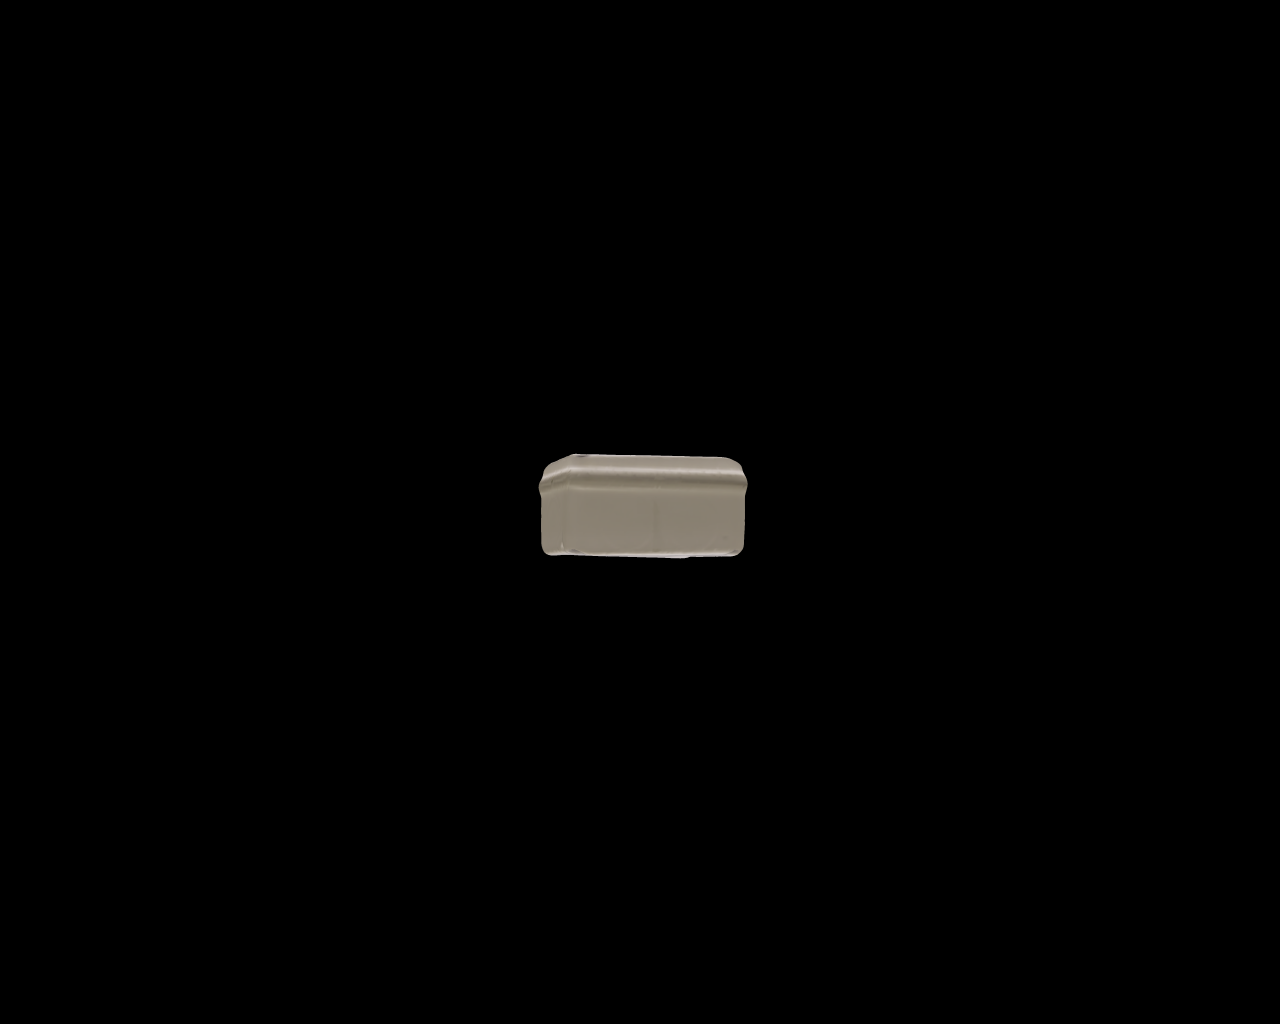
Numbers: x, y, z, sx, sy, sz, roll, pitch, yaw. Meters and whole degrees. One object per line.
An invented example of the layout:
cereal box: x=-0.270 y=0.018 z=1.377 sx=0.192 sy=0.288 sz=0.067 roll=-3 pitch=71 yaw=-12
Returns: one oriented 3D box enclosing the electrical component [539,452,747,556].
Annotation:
electrical component: x=0.001 y=-0.003 z=0.650 sx=0.113 sy=0.057 sz=0.078 roll=1 pitch=-3 yaw=-20
